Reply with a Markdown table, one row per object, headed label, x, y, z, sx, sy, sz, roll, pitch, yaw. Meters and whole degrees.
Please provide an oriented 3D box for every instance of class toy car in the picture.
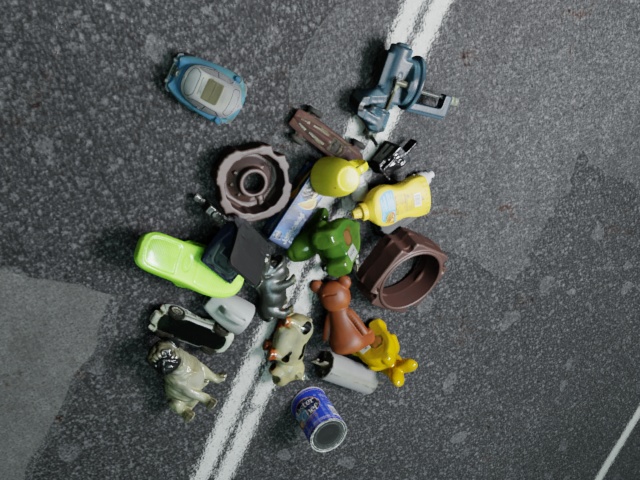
| label | x | y | z | sx | sy | sz | roll | pitch | yaw |
| --- | --- | --- | --- | --- | --- | --- | --- | --- | --- |
| toy car | -0.212 | -0.291 | 1.037 | 0.161 | 0.103 | 0.109 | 24 | 98 | -32 |
| toy car | -0.292 | 0.204 | 1.227 | 0.201 | 0.056 | 0.073 | 28 | 104 | -29 |
| toy car | 0.019 | -0.219 | 1.201 | 0.202 | 0.053 | 0.089 | 32 | 98 | -32 |

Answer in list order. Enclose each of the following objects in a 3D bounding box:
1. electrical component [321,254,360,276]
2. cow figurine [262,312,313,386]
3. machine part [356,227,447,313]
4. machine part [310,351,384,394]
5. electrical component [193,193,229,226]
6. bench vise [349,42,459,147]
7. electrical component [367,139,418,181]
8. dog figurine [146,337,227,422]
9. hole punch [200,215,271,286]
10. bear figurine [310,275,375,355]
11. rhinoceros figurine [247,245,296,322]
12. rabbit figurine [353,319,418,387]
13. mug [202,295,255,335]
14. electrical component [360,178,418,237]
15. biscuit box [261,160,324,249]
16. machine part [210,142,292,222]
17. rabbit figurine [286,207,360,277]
| label | x | y | z | sx | sy | sz | roll | pitch | yaw |
| --- | --- | --- | --- | --- | --- | --- | --- | --- | --- |
| electrical component | 0.050 | 0.046 | 1.312 | 0.102 | 0.045 | 0.078 | -16 | 104 | -10 |
| cow figurine | -0.073 | 0.275 | 1.342 | 0.127 | 0.086 | 0.194 | 17 | 102 | -23 |
| machine part | 0.209 | 0.080 | 1.355 | 0.201 | 0.087 | 0.201 | 20 | 114 | -41 |
| machine part | 0.074 | 0.357 | 1.442 | 0.243 | 0.079 | 0.079 | 26 | 98 | -31 |
| electrical component | -0.230 | -0.062 | 1.142 | 0.021 | 0.063 | 0.094 | -47 | 121 | -1 |
| bench vise | 0.197 | -0.313 | 1.205 | 0.240 | 0.129 | 0.223 | 8 | 106 | -20 |
| electrical component | 0.175 | -0.201 | 1.264 | 0.119 | 0.075 | 0.047 | -46 | 122 | 3 |
| dog figurine | -0.334 | 0.306 | 1.217 | 0.172 | 0.121 | 0.190 | -36 | 115 | 22 |
| hole punch | -0.178 | 0.028 | 1.142 | 0.142 | 0.092 | 0.116 | 47 | 48 | -42 |
| bear figurine | 0.053 | 0.185 | 1.356 | 0.120 | 0.132 | 0.195 | -17 | 85 | 16 |
| rhinoceros figurine | -0.117 | 0.099 | 1.258 | 0.112 | 0.073 | 0.190 | -8 | 113 | -15 |
| rabbit figurine | 0.184 | 0.314 | 1.448 | 0.122 | 0.163 | 0.173 | -47 | 140 | -14 |
| mug | -0.212 | 0.161 | 1.221 | 0.107 | 0.110 | 0.081 | 35 | 93 | -19 |
| electrical component | 0.179 | -0.082 | 1.325 | 0.134 | 0.058 | 0.114 | -37 | 122 | -7 |
| biscuit box | -0.050 | -0.080 | 1.218 | 0.059 | 0.063 | 0.202 | 31 | 95 | -31 |
| machine part | -0.147 | -0.126 | 1.160 | 0.179 | 0.056 | 0.179 | -10 | 115 | -22 |
| rabbit figurine | -0.003 | -0.004 | 1.232 | 0.121 | 0.170 | 0.159 | 56 | 41 | -32 |
